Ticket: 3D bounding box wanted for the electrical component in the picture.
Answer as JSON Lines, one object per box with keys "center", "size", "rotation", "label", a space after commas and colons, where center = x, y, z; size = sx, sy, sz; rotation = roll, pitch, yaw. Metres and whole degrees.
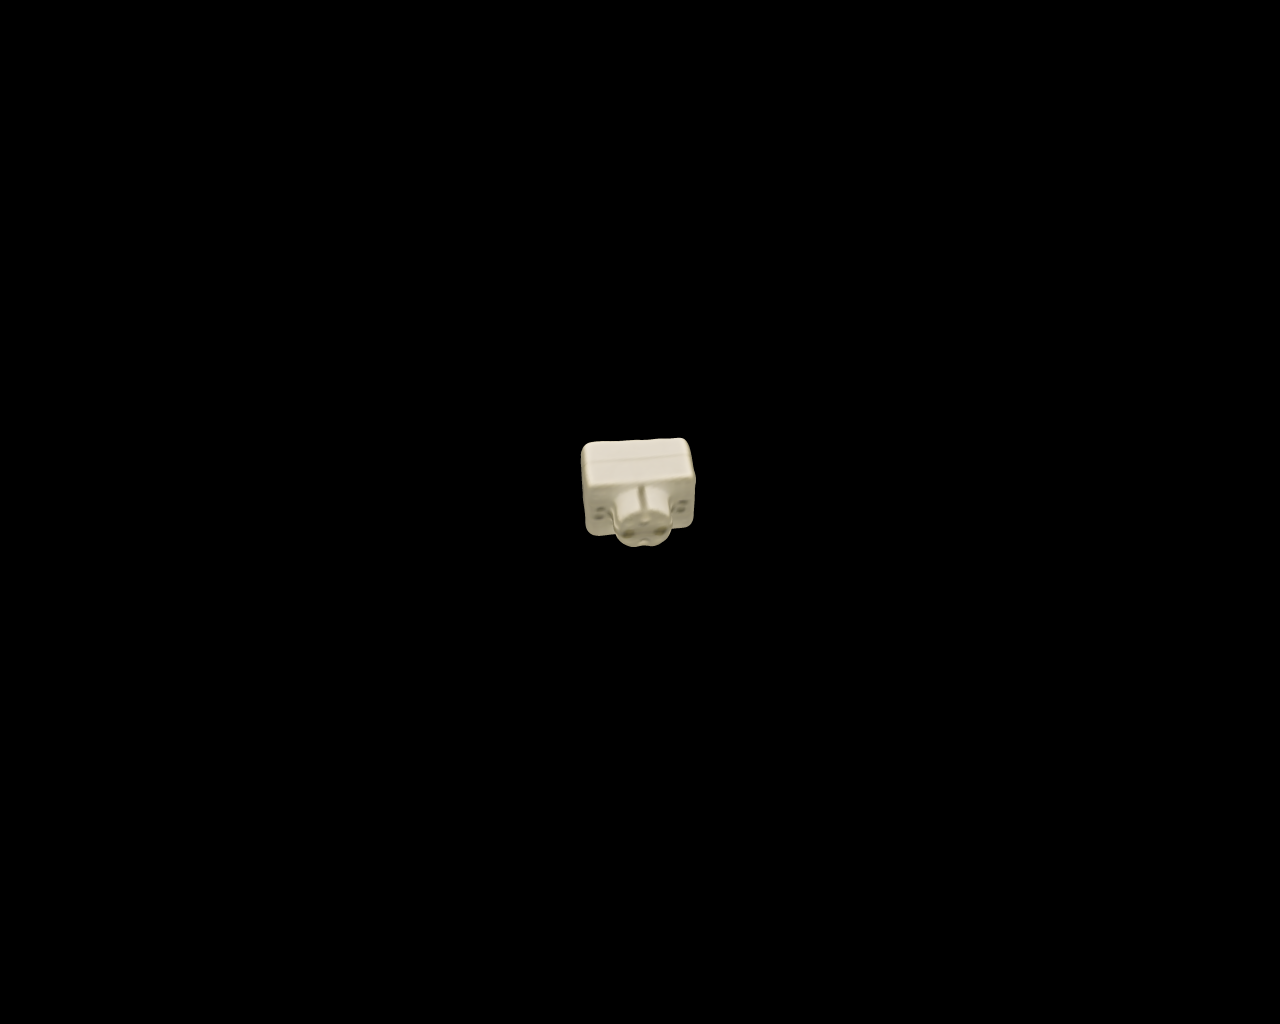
{"center": [0.001, -0.003, 0.650], "size": [0.066, 0.077, 0.047], "rotation": [-4, -43, -4], "label": "electrical component"}
